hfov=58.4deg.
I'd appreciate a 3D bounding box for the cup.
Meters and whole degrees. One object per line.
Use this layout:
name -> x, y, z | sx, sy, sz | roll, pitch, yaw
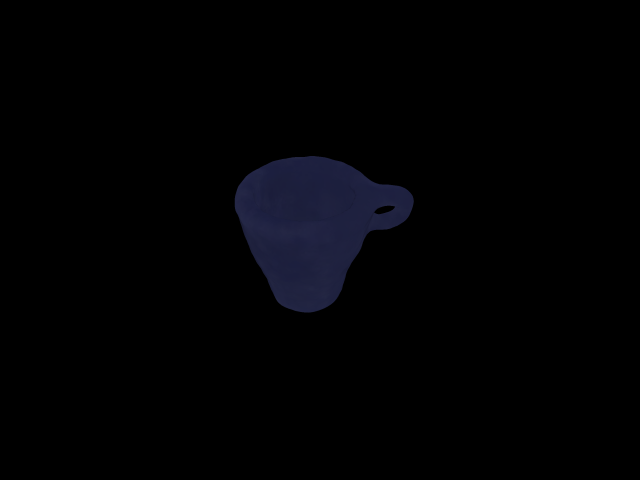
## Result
cup -> 0.004, 0.001, 0.400 | 0.118, 0.095, 0.091 | -4, 39, -4
